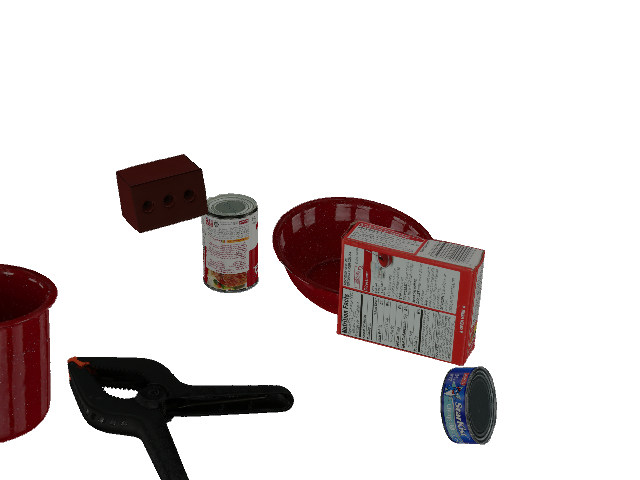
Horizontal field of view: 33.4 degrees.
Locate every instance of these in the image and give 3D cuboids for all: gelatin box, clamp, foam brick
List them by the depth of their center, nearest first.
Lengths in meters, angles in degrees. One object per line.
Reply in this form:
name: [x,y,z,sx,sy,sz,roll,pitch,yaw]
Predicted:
gelatin box: [0.056,0.033,0.676,0.089,0.073,0.030,13,32,20]
clamp: [-0.140,0.149,0.973,0.210,0.036,0.164,23,36,31]
foam brick: [-0.162,-0.049,1.088,0.078,0.053,0.051,-17,30,-21]

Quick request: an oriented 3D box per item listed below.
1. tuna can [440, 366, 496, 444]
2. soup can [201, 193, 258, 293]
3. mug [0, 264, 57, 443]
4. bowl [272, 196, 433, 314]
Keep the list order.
tuna can: [0.165,0.183,1.185,0.034,0.086,0.086,-5,-2,30]
soup can: [-0.109,0.003,1.283,0.068,0.102,0.068,1,26,-1]
mug: [-0.208,0.072,0.626,0.093,0.081,0.117,12,23,21]
bowl: [0.031,0.024,1.037,0.162,0.055,0.162,5,37,-4]
